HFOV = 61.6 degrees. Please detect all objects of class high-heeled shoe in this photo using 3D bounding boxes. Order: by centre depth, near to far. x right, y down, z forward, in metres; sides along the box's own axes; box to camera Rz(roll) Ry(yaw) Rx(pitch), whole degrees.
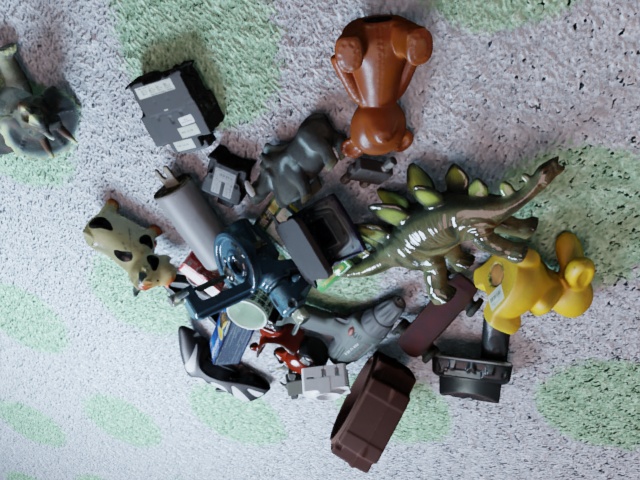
[{"bbox_3d":[-0.217,0.282,1.226,0.145,0.086,0.248,-10,126,20],"label":"high-heeled shoe"}]

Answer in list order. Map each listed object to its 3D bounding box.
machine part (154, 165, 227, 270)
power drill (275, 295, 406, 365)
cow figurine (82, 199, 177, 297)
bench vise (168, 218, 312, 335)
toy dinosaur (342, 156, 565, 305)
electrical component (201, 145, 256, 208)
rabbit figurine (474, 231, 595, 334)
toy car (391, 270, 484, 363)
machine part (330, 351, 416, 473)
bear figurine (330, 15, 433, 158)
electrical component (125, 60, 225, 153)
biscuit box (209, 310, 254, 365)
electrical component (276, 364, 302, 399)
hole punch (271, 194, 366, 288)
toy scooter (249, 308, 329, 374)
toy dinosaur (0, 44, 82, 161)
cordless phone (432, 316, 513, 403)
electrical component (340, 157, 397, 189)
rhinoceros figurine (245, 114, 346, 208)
[{"bbox_3d":[-0.221,-0.030,0.970,0.079,0.079,0.243,-13,123,29],"label":"machine part"},{"bbox_3d":[0.030,0.143,1.027,0.207,0.086,0.232,20,135,-6],"label":"power drill"},{"bbox_3d":[-0.363,0.022,1.032,0.195,0.127,0.085,34,134,-6],"label":"cow figurine"},{"bbox_3d":[-0.130,0.075,0.894,0.223,0.240,0.129,59,144,10],"label":"bench vise"},{"bbox_3d":[0.160,-0.005,0.840,0.198,0.105,0.471,44,134,-7],"label":"toy dinosaur"},{"bbox_3d":[-0.160,-0.095,0.915,0.075,0.048,0.119,27,130,-1],"label":"electrical component"},{"bbox_3d":[0.351,0.064,0.835,0.173,0.122,0.162,18,123,-13],"label":"rabbit figurine"},{"bbox_3d":[0.207,0.134,0.950,0.089,0.053,0.202,42,124,17],"label":"toy car"},{"bbox_3d":[0.097,0.322,1.038,0.087,0.201,0.201,29,88,2],"label":"machine part"},{"bbox_3d":[0.076,-0.184,0.704,0.120,0.132,0.195,-3,122,0],"label":"bear figurine"},{"bbox_3d":[-0.222,-0.202,0.844,0.115,0.058,0.134,-5,126,26],"label":"electrical component"},{"bbox_3d":[-0.184,0.193,1.126,0.063,0.059,0.202,0,142,-24],"label":"biscuit box"},{"bbox_3d":[-0.054,0.315,1.215,0.078,0.045,0.102,-15,129,-5],"label":"electrical component"},{"bbox_3d":[-0.002,-0.003,0.855,0.142,0.092,0.116,57,155,-8],"label":"hole punch"},{"bbox_3d":[-0.077,0.226,1.128,0.184,0.075,0.135,40,129,-9],"label":"toy scooter"},{"bbox_3d":[-0.573,-0.208,0.936,0.405,0.131,0.192,-6,125,31],"label":"toy dinosaur"},{"bbox_3d":[0.280,0.197,0.985,0.147,0.089,0.184,5,118,16],"label":"cordless phone"},{"bbox_3d":[0.073,-0.104,0.814,0.063,0.021,0.094,8,160,-26],"label":"electrical component"},{"bbox_3d":[-0.043,-0.112,0.833,0.112,0.073,0.190,46,125,-6],"label":"rhinoceros figurine"}]
